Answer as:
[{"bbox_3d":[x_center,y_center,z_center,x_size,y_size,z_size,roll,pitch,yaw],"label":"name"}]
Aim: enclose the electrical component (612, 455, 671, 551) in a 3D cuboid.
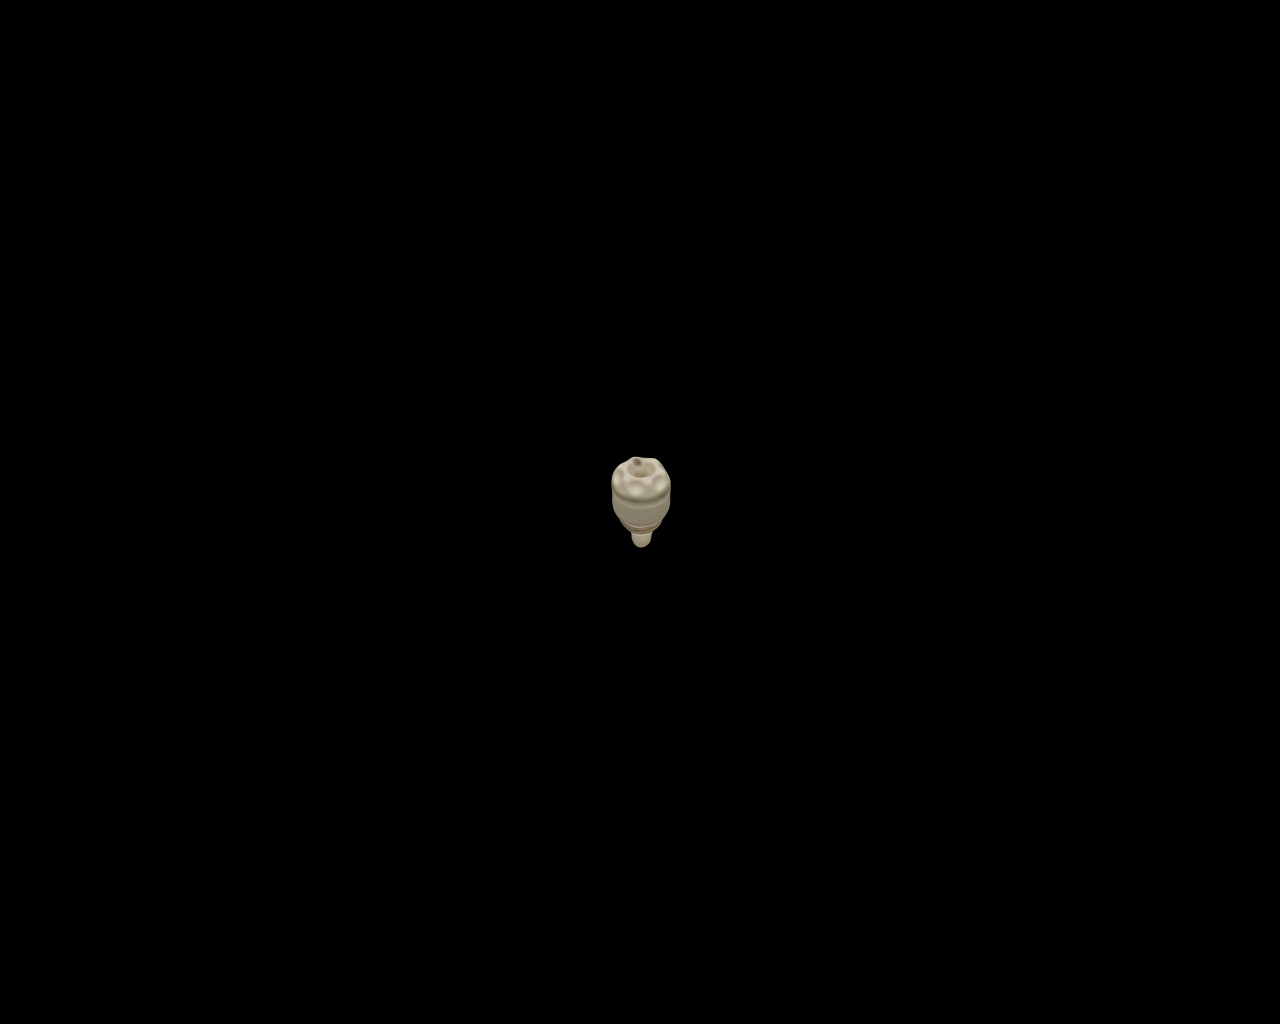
[{"bbox_3d":[0.001,-0.003,0.650,0.035,0.061,0.035,0,40,0],"label":"electrical component"}]
